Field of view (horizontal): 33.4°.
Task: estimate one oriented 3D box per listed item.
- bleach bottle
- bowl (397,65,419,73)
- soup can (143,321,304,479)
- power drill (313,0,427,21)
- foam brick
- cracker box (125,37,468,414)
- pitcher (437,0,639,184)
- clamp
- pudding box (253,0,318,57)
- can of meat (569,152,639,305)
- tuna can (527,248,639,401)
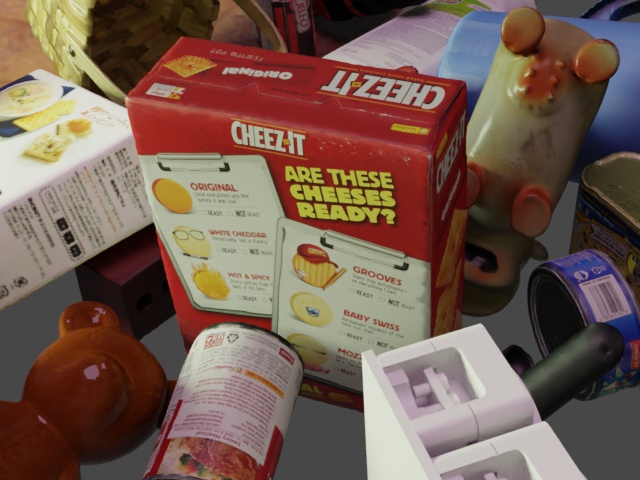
[{"bbox_3d":[0.109,-0.160,0.888,0.103,0.068,0.250,30,50,32],"label":"bleach bottle"},{"bbox_3d":[0.031,-0.038,0.722,0.055,0.162,0.162,36,41,-17],"label":"bowl"},{"bbox_3d":[-0.052,0.104,0.588,0.068,0.068,0.102,7,50,13],"label":"soup can"},{"bbox_3d":[0.080,-0.253,0.963,0.187,0.057,0.185,-31,26,-31],"label":"power drill"},{"bbox_3d":[-0.116,0.019,0.711,0.051,0.053,0.078,29,52,32],"label":"foam brick"},{"bbox_3d":[-0.004,0.001,0.599,0.164,0.214,0.072,12,46,18],"label":"cracker box"},{"bbox_3d":[0.214,-0.105,0.763,0.243,0.145,0.149,14,30,24],"label":"pitcher"},{"bbox_3d":[0.087,0.102,0.565,0.039,0.120,0.171,46,62,4],"label":"clamp"},{"bbox_3d":[-0.033,-0.194,0.917,0.039,0.090,0.113,-15,42,-10],"label":"pudding box"},{"bbox_3d":[0.203,0.005,0.674,0.057,0.084,0.102,-21,44,-18],"label":"can of meat"},{"bbox_3d":[0.155,0.050,0.626,0.033,0.086,0.086,-16,43,-11],"label":"tuna can"}]
